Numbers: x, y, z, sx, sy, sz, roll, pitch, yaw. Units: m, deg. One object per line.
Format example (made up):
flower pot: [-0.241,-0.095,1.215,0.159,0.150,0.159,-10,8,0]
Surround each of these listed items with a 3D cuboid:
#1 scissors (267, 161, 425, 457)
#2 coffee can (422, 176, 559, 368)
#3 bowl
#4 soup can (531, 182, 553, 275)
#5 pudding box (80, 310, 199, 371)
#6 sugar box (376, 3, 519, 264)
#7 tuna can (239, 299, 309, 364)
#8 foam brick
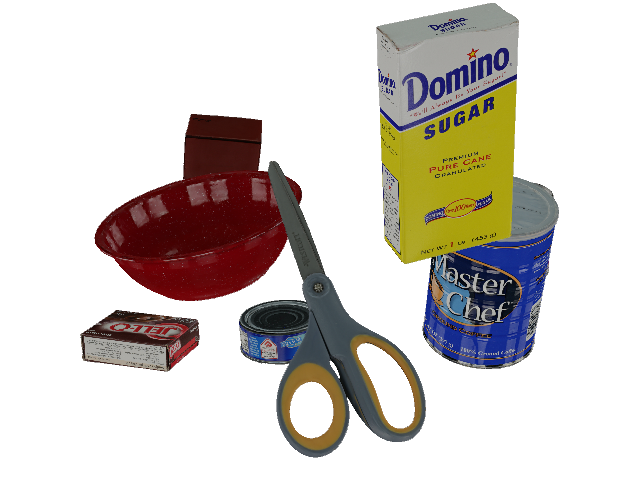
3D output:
scissors: [-0.013,0.047,0.657,0.096,0.202,0.016,-32,-22,-12]
coffee can: [0.147,0.026,0.936,0.103,0.140,0.103,2,33,-1]
bowl: [-0.088,0.001,0.825,0.162,0.055,0.162,-10,24,4]
soup can: [0.236,-0.009,1.248,0.068,0.102,0.068,-3,30,2]
pudding box: [-0.211,0.117,1.256,0.114,0.039,0.090,3,15,16]
sugar box: [0.092,-0.074,0.770,0.093,0.176,0.048,-15,37,-14]
tuna can: [-0.038,0.090,1.060,0.086,0.034,0.086,-3,19,1]
foam brick: [-0.100,-0.095,1.104,0.078,0.051,0.053,5,32,-2]
